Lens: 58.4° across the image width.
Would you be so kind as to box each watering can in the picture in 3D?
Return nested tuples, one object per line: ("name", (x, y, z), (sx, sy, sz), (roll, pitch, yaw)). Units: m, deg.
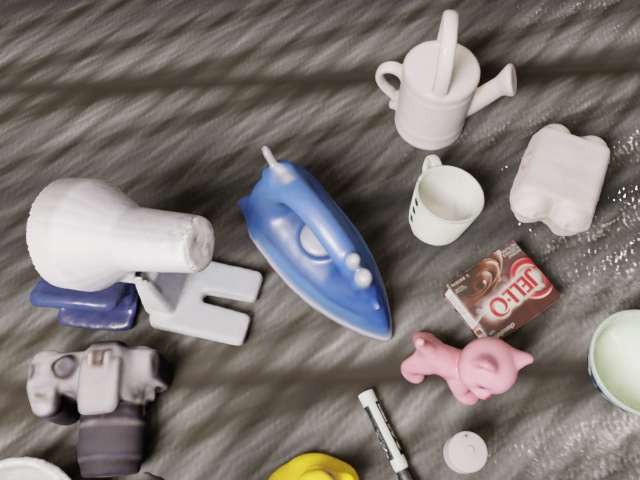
("watering can", (0.164, -0.212, 0.745), (0.173, 0.194, 0.101), (-10, 66, -3))

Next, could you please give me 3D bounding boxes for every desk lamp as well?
("desk lamp", (-0.181, 0.023, 0.636), (0.203, 0.213, 0.118), (11, 67, 6))

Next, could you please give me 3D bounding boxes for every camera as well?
("camera", (-0.244, 0.187, 0.626), (0.143, 0.101, 0.137), (-5, 66, -1))

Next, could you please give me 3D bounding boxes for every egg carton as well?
("egg carton", (0.314, -0.081, 0.753), (0.107, 0.069, 0.150), (21, 68, 10))

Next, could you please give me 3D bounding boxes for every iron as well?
("iron", (0.006, 0.002, 0.681), (0.119, 0.141, 0.258), (-36, 70, -14))

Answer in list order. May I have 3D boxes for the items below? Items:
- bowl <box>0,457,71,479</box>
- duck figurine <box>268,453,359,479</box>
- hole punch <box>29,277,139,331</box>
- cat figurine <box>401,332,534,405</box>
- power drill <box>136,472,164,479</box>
("bowl", (-0.306, 0.313, 0.585), (0.167, 0.075, 0.167), (0, 66, 1))
("duck figurine", (-0.009, 0.262, 0.597), (0.104, 0.086, 0.077), (-6, 66, -1))
("hole punch", (-0.278, 0.050, 0.692), (0.108, 0.091, 0.101), (4, 66, 3))
("cat figurine", (0.161, 0.135, 0.633), (0.127, 0.118, 0.067), (19, 68, 9))
("power drill", (-0.127, 0.330, 0.502), (0.075, 0.208, 0.229), (-8, 66, -2))
